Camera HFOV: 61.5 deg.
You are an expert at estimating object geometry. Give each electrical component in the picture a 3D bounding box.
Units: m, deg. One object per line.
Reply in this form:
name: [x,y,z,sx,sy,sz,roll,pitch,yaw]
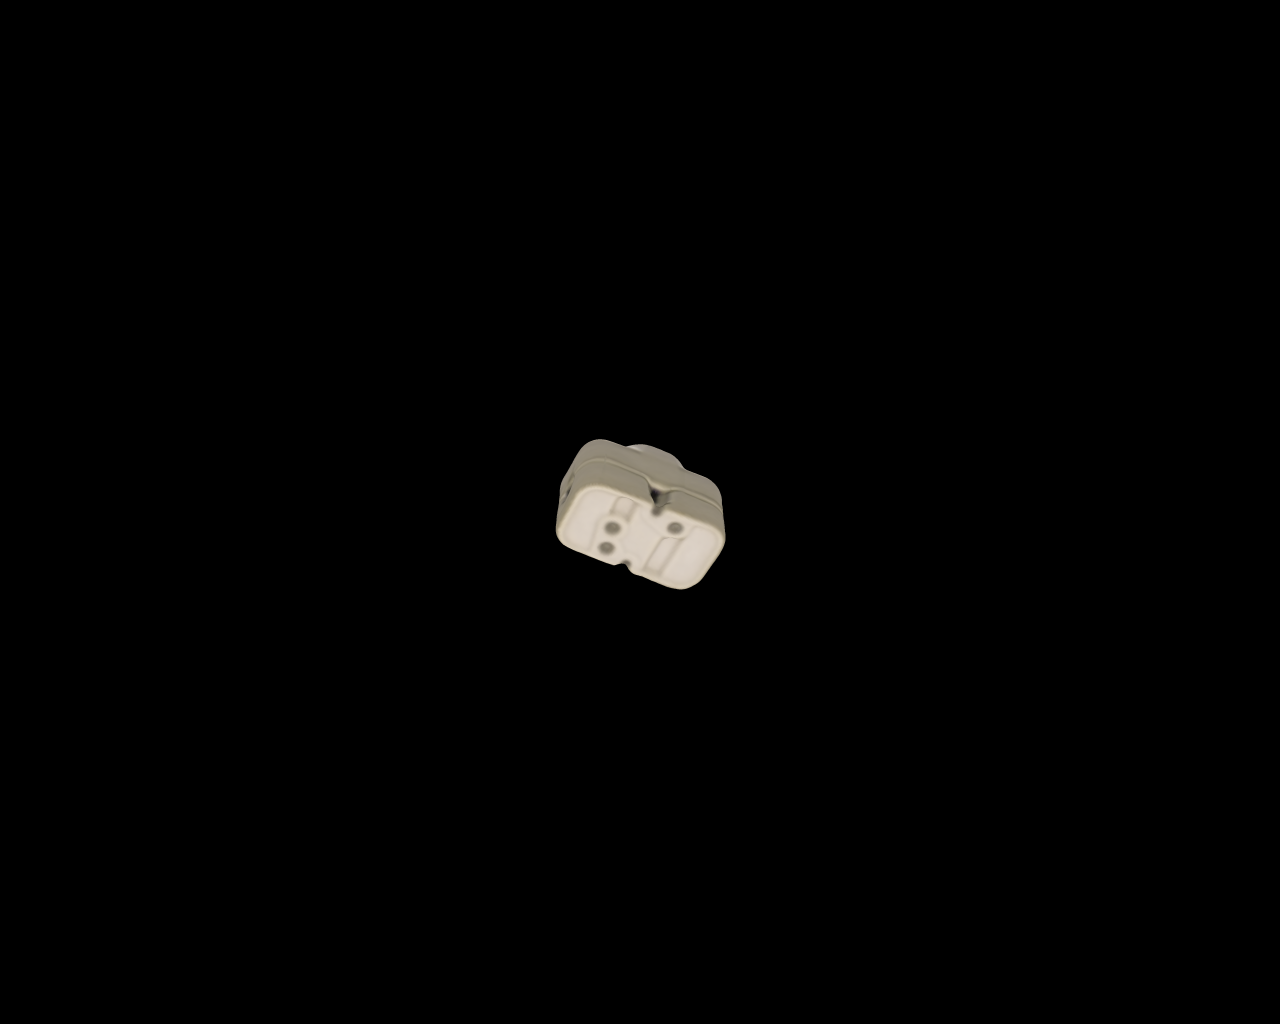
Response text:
electrical component: [0.001,-0.003,0.650,0.095,0.053,0.059,21,35,-15]
